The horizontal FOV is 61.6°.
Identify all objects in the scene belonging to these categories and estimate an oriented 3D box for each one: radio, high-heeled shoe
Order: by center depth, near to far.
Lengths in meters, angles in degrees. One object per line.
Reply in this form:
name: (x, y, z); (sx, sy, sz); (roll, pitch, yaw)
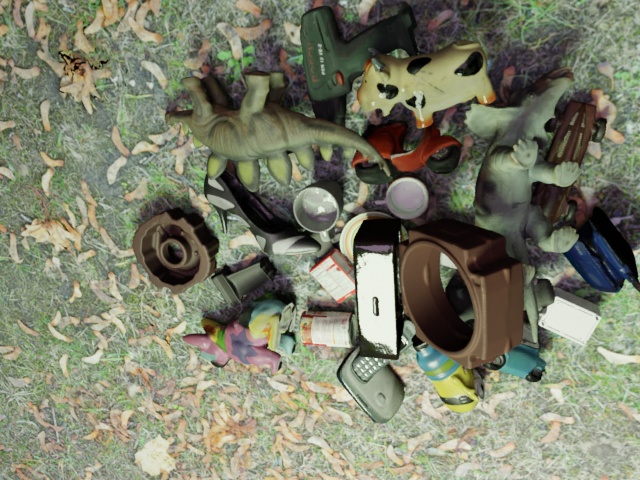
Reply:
radio: (0.107, 0.081, 0.944); (0.073, 0.131, 0.229); (2, 113, 14)
high-heeled shoe: (-0.107, -0.060, 0.999); (0.249, 0.086, 0.145); (11, 117, 22)

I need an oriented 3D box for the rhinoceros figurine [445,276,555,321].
rhinoceros figurine: (0.303, 0.098, 0.929); (0.190, 0.112, 0.073); (-13, 102, 28)

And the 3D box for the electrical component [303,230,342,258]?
electrical component: (-0.002, -0.003, 1.027); (0.094, 0.021, 0.063); (-30, 98, 23)

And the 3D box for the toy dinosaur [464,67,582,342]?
toy dinosaur: (0.296, -0.060, 0.837); (0.131, 0.192, 0.404); (-1, 110, -9)

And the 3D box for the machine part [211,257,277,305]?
machine part: (-0.154, 0.080, 1.092); (0.139, 0.039, 0.084); (-22, 96, 22)

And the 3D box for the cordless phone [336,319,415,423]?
cordless phone: (0.138, 0.250, 1.051); (0.184, 0.089, 0.146); (-39, 95, 5)

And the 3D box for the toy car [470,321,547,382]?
toy car: (0.329, 0.182, 0.954); (0.162, 0.109, 0.103); (18, 91, -10)

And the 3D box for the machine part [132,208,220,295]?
machine part: (-0.294, 0.021, 1.101); (0.180, 0.056, 0.179); (5, 109, 15)

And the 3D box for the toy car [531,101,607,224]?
toy car: (0.389, -0.118, 0.863); (0.089, 0.053, 0.202); (18, 113, 13)

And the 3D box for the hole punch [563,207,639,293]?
hole punch: (0.441, 0.024, 0.866); (0.092, 0.116, 0.142); (-33, 97, 31)

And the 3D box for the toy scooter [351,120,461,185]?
toy scooter: (0.140, -0.167, 0.891); (0.184, 0.075, 0.135); (-6, 74, 24)

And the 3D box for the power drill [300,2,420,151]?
power drill: (0.073, -0.281, 0.888); (0.207, 0.086, 0.231); (-12, 105, 26)

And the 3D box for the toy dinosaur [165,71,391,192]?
toy dinosaur: (-0.099, -0.188, 0.923); (0.472, 0.105, 0.198); (8, 112, 31)

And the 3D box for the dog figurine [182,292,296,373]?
dog figurine: (-0.166, 0.182, 1.091); (0.219, 0.108, 0.191); (8, 116, 16)

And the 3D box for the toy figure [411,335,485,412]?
toy figure: (0.238, 0.244, 1.014); (0.180, 0.082, 0.089); (47, 133, -11)

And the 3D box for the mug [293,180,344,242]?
mug: (0.010, -0.058, 0.959); (0.081, 0.107, 0.109); (-13, 109, 21)

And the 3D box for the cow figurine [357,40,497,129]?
cow figurine: (0.148, -0.238, 0.796); (0.195, 0.085, 0.127); (-16, 123, 14)

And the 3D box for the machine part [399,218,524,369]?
machine part: (0.209, 0.078, 0.829); (0.087, 0.201, 0.201); (-17, 112, -24)
